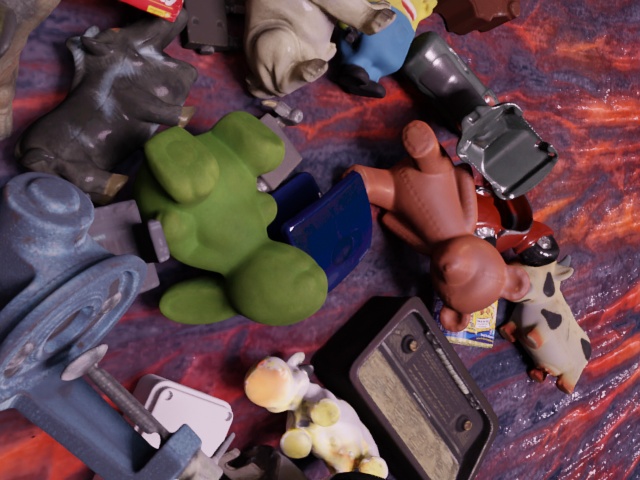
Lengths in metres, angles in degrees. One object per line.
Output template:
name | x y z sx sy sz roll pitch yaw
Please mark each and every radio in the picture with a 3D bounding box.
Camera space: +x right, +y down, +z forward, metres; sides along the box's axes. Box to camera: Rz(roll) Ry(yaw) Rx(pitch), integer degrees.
radio | 0.107 0.179 0.611 0.131 0.073 0.229 -45 113 -28

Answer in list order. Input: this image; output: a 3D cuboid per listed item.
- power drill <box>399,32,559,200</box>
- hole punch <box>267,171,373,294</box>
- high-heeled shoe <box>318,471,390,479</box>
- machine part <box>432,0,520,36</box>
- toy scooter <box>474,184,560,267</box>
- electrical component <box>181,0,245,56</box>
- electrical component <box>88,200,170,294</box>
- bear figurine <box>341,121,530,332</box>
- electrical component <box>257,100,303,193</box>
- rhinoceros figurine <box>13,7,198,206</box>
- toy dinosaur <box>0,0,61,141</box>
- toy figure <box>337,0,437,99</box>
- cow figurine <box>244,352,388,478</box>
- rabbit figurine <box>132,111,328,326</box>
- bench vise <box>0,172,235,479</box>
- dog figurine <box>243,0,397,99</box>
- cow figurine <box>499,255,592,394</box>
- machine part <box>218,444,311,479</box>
power drill | 0.195 -0.135 0.626 0.232 0.086 0.207 37 29 -26
hole punch | -0.001 -0.002 0.541 0.142 0.092 0.115 -42 114 -32
high-heeled shoe | -0.037 0.276 0.458 0.145 0.248 0.086 2 46 -43
machine part | 0.203 -0.362 0.709 0.179 0.056 0.179 2 86 -33
toy scooter | 0.220 -0.034 0.695 0.184 0.075 0.135 4 65 -22
electrical component | -0.111 -0.209 0.511 0.094 0.021 0.063 -5 92 -34
electrical component | -0.157 0.010 0.414 0.048 0.119 0.074 -19 102 -31
bear figurine | 0.125 -0.008 0.577 0.132 0.120 0.196 17 47 -53
electrical component | -0.056 -0.090 0.530 0.102 0.045 0.078 -44 110 -27
rhinoceros figurine | -0.167 -0.118 0.446 0.112 0.073 0.190 36 71 -16
toy dinosaur | -0.193 -0.224 0.353 0.105 0.199 0.471 17 81 -36
toy figure | 0.067 -0.249 0.598 0.180 0.089 0.082 -67 162 -7
cow figurine | -0.008 0.167 0.532 0.068 0.098 0.167 -37 103 4
rabbit figurine | -0.076 0.008 0.438 0.170 0.159 0.121 50 33 6
bench vise | -0.170 0.087 0.341 0.241 0.129 0.223 40 103 5
dog figurine | -0.043 -0.241 0.478 0.172 0.121 0.190 -36 111 9
cow figurine | 0.316 0.103 0.752 0.127 0.086 0.194 -45 110 -20
machine part | -0.019 0.279 0.523 0.243 0.079 0.079 49 64 -22
